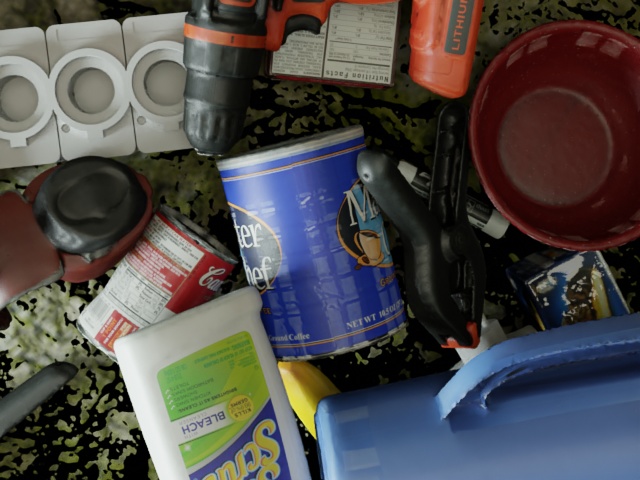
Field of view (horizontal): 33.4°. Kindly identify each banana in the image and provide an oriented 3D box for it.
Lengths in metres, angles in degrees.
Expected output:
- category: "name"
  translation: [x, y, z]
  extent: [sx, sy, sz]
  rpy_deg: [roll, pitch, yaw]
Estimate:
- category: "banana"
  translation: [0.037, 0.157, 0.770]
  extent: [0.037, 0.070, 0.198]
  rpy_deg: [-43, 91, -20]

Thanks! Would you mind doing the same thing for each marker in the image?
- category: "marker"
  translation: [0.082, -0.036, 0.777]
  extent: [0.121, 0.020, 0.020]
  rpy_deg: [28, 93, -7]

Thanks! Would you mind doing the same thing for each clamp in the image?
- category: "clamp"
  translation: [-0.264, 0.163, 0.758]
  extent: [0.210, 0.036, 0.164]
  rpy_deg: [4, 95, -5]
- category: "clamp"
  translation: [0.086, -0.009, 0.738]
  extent: [0.120, 0.039, 0.171]
  rpy_deg: [-39, 121, -36]

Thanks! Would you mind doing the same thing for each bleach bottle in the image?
- category: "bleach bottle"
  translation: [-0.043, 0.163, 0.685]
  extent: [0.102, 0.068, 0.251]
  rpy_deg: [-22, 90, -16]

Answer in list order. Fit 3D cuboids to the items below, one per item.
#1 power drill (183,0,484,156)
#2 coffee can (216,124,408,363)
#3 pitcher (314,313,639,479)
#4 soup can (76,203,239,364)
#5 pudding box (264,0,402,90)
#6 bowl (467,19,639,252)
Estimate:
- category: "power drill"
  translation: [0.007, -0.138, 0.685]
  extent: [0.187, 0.057, 0.184]
  rpy_deg: [4, 108, -18]
- category: "coffee can"
  translation: [-0.005, 0.001, 0.731]
  extent: [0.102, 0.103, 0.140]
  rpy_deg: [-14, 97, -4]
- category: "pitcher"
  translation: [0.121, 0.129, 0.675]
  extent: [0.242, 0.145, 0.149]
  rpy_deg: [-8, 88, -3]
- category: "soup can"
  translation: [-0.113, 0.035, 0.743]
  extent: [0.068, 0.068, 0.102]
  rpy_deg: [37, 92, -8]
- category: "pudding box"
  translation: [0.011, -0.165, 0.748]
  extent: [0.090, 0.039, 0.113]
  rpy_deg: [5, 97, -8]
- category: "bowl"
  translation: [0.176, -0.070, 0.755]
  extent: [0.162, 0.055, 0.162]
  rpy_deg: [1, 85, -8]
